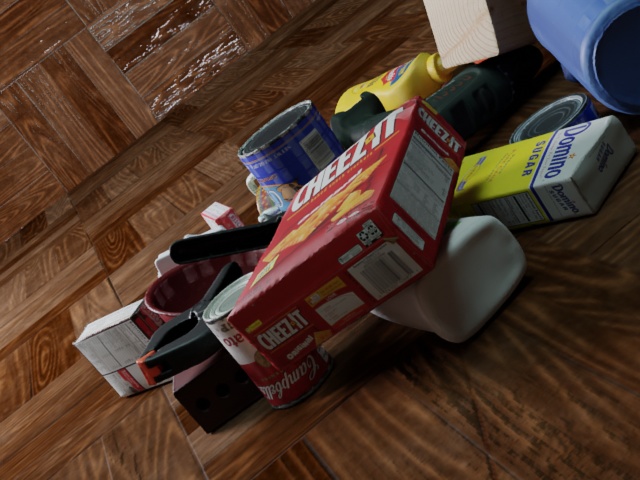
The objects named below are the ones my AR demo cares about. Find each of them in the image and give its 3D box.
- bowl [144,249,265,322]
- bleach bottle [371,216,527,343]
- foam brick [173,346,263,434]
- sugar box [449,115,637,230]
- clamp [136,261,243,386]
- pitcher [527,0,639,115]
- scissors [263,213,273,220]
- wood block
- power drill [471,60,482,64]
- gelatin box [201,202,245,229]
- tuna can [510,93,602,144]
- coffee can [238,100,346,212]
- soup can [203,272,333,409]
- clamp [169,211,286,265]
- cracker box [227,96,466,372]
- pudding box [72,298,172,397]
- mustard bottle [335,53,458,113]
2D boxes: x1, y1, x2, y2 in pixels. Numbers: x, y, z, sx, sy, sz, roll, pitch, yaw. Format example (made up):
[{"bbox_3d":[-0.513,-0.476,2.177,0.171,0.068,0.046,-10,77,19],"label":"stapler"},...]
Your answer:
[{"bbox_3d":[-0.099,0.063,1.120,0.162,0.055,0.162,-12,21,5],"label":"bowl"},{"bbox_3d":[0.067,0.031,0.915,0.102,0.068,0.251,-44,15,-19],"label":"bleach bottle"},{"bbox_3d":[-0.090,0.129,0.979,0.078,0.053,0.051,-36,16,4],"label":"foam brick"},{"bbox_3d":[0.178,-0.051,0.932,0.177,0.048,0.093,-17,26,51],"label":"sugar box"},{"bbox_3d":[-0.091,0.071,0.976,0.120,0.039,0.171,-11,27,47],"label":"clamp"},{"bbox_3d":[0.277,-0.212,0.993,0.145,0.149,0.242,-32,19,14],"label":"pitcher"},{"bbox_3d":[-0.007,0.001,1.129,0.096,0.016,0.202,-4,21,-4],"label":"scissors"},{"bbox_3d":[0.230,-0.271,1.224,0.205,0.090,0.091,-25,12,-35],"label":"wood block"},{"bbox_3d":[0.265,-0.297,1.401,0.187,0.057,0.184,-39,20,3],"label":"power drill"},{"bbox_3d":[-0.111,-0.010,1.357,0.030,0.073,0.089,-39,17,-11],"label":"gelatin box"},{"bbox_3d":[0.221,-0.100,0.997,0.086,0.033,0.086,-34,16,11],"label":"tuna can"},{"bbox_3d":[-0.011,-0.071,1.201,0.103,0.140,0.103,-33,17,11],"label":"coffee can"},{"bbox_3d":[-0.045,0.085,0.918,0.068,0.102,0.068,-33,17,11],"label":"soup can"},{"bbox_3d":[-0.022,-0.008,1.063,0.209,0.036,0.165,-18,15,-40],"label":"clamp"},{"bbox_3d":[0.027,-0.012,0.872,0.164,0.072,0.213,-37,15,30],"label":"cracker box"},{"bbox_3d":[-0.203,0.120,1.166,0.114,0.090,0.039,-24,21,38],"label":"pudding box"},{"bbox_3d":[0.113,-0.211,1.472,0.192,0.058,0.096,-20,19,43],"label":"mustard bottle"}]
